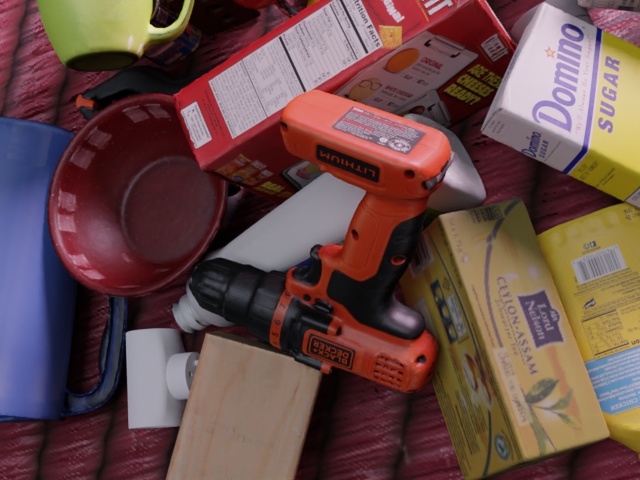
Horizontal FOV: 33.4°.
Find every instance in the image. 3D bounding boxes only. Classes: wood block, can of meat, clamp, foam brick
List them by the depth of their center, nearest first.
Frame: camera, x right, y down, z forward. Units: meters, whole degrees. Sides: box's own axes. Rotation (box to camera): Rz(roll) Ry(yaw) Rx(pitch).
[{"bbox_3d":[-0.064,0.178,0.781,0.090,0.091,0.206,15,87,2],"label":"wood block"},{"bbox_3d":[-0.091,-0.211,0.875,0.053,0.078,0.051,-18,74,19],"label":"foam brick"},{"bbox_3d":[-0.127,-0.095,0.893,0.172,0.039,0.120,0,76,25],"label":"clamp"},{"bbox_3d":[-0.152,-0.202,0.895,0.057,0.083,0.102,-32,71,14],"label":"can of meat"}]

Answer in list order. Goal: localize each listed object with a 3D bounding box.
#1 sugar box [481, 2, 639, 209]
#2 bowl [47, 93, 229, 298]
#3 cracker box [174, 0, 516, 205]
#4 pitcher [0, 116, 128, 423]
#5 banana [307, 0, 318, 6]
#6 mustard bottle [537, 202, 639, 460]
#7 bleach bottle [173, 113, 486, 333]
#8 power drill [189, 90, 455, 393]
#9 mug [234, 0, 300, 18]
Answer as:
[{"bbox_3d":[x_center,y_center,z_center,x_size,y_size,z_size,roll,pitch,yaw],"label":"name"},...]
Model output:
[{"bbox_3d":[0.205,-0.077,0.704,0.176,0.048,0.093,26,68,-1],"label":"sugar box"},{"bbox_3d":[-0.132,-0.030,0.835,0.162,0.055,0.162,-6,76,22],"label":"bowl"},{"bbox_3d":[0.026,-0.111,0.763,0.214,0.164,0.072,-30,70,16],"label":"cracker box"},{"bbox_3d":[-0.248,0.029,0.882,0.145,0.149,0.243,0,77,39],"label":"pitcher"},{"bbox_3d":[0.019,-0.265,0.864,0.070,0.037,0.198,-10,74,44],"label":"banana"},{"bbox_3d":[0.210,0.076,0.715,0.096,0.058,0.191,-21,74,15],"label":"mustard bottle"},{"bbox_3d":[-0.005,0.001,0.805,0.251,0.102,0.068,-32,69,23],"label":"bleach bottle"},{"bbox_3d":[0.002,0.000,0.701,0.184,0.057,0.188,19,127,14],"label":"power drill"},{"bbox_3d":[-0.031,-0.221,0.821,0.082,0.093,0.117,-26,108,37],"label":"mug"}]
